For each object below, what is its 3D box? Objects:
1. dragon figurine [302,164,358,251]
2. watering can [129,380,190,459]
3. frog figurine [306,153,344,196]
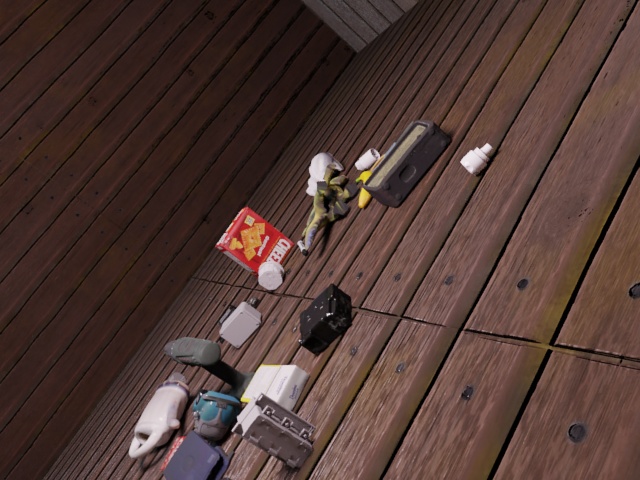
[{"bbox_3d":[0.005,-0.082,1.626,0.419,0.122,0.238,-60,1,-34],"label":"dragon figurine"},{"bbox_3d":[-0.446,0.507,1.490,0.342,0.103,0.230,-40,19,37],"label":"watering can"},{"bbox_3d":[-0.002,-0.242,1.903,0.160,0.120,0.139,-41,34,-7],"label":"frog figurine"}]
